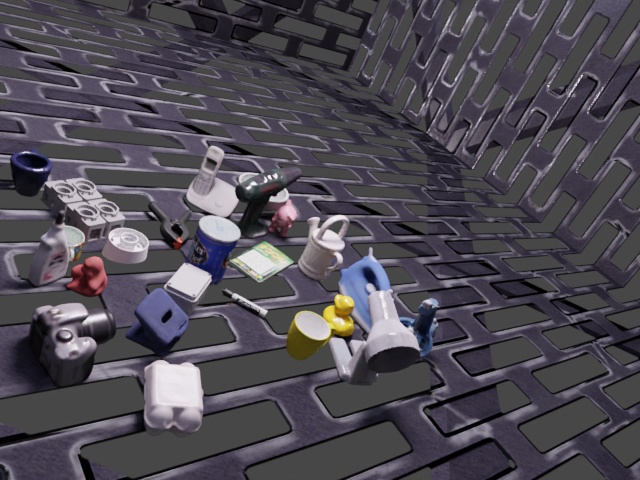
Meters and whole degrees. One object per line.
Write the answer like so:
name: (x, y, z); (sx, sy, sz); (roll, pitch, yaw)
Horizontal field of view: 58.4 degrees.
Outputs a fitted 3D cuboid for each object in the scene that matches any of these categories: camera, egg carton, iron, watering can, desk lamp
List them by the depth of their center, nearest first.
egg carton: (-0.266, 0.286, 1.038); (0.107, 0.069, 0.150); (12, 31, -25)
camera: (-0.440, 0.172, 1.050); (0.137, 0.101, 0.142); (-9, 44, -48)
desk lamp: (0.121, 0.234, 1.296); (0.118, 0.213, 0.203); (11, 31, -26)
iron: (0.148, 0.143, 1.550); (0.119, 0.141, 0.257); (10, 32, -28)
watering can: (0.013, 0.006, 1.612); (0.172, 0.194, 0.101); (37, 30, 20)

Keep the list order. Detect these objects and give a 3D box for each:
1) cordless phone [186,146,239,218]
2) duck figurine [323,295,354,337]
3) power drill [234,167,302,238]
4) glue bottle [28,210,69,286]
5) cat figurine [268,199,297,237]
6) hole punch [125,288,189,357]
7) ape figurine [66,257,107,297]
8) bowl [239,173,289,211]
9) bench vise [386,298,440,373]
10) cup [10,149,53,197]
cordless phone: (-0.293, -0.167, 1.656); (0.147, 0.185, 0.094); (25, 28, -2)
duck figurine: (0.059, 0.187, 1.461); (0.078, 0.086, 0.104); (5, 35, -34)
power drill: (-0.163, -0.113, 1.650); (0.075, 0.208, 0.230); (39, 31, 23)
glue bottle: (-0.539, 0.012, 1.160); (0.037, 0.173, 0.078); (32, 28, 11)
cat figurine: (-0.104, -0.076, 1.732); (0.067, 0.117, 0.128); (22, 28, -7)
hole punch: (-0.323, 0.165, 1.170); (0.101, 0.091, 0.109); (27, 28, 2)
ape figurine: (-0.479, 0.073, 1.195); (0.076, 0.092, 0.077); (2, 36, -38)
bowl: (-0.188, -0.140, 1.817); (0.168, 0.074, 0.167); (20, 29, -11)
bench vise: (0.238, 0.213, 1.424); (0.121, 0.219, 0.208); (31, 28, 10)
cup: (-0.707, -0.162, 1.396); (0.092, 0.095, 0.117); (11, 32, -27)
